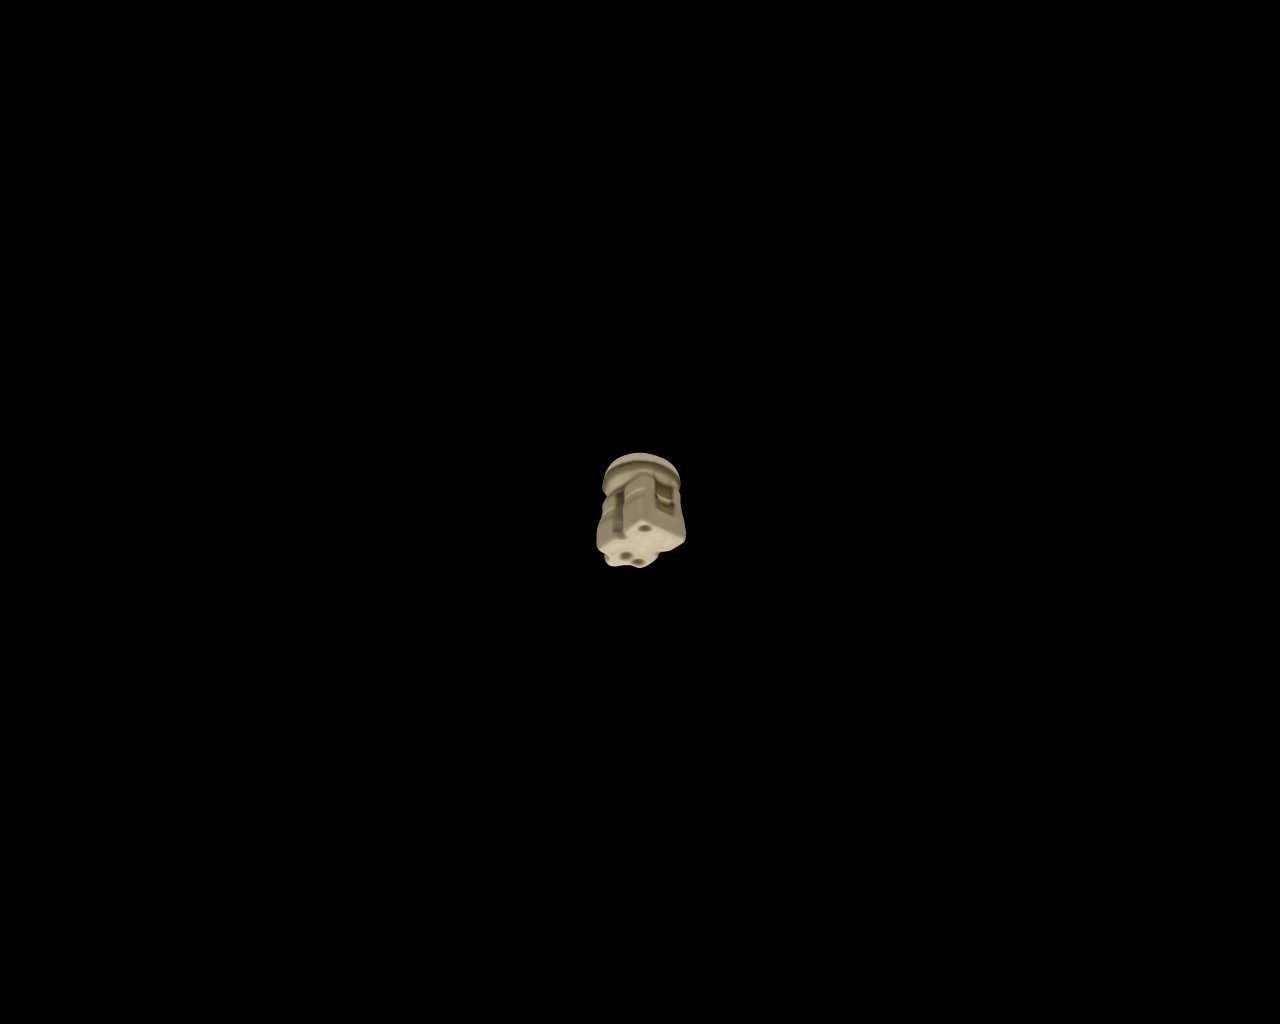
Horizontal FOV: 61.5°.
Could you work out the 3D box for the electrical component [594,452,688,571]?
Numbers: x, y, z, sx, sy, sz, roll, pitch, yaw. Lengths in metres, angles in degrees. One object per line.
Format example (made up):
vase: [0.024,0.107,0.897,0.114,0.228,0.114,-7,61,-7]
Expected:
electrical component: [0.001,-0.003,0.650,0.048,0.055,0.066,27,-44,-33]
